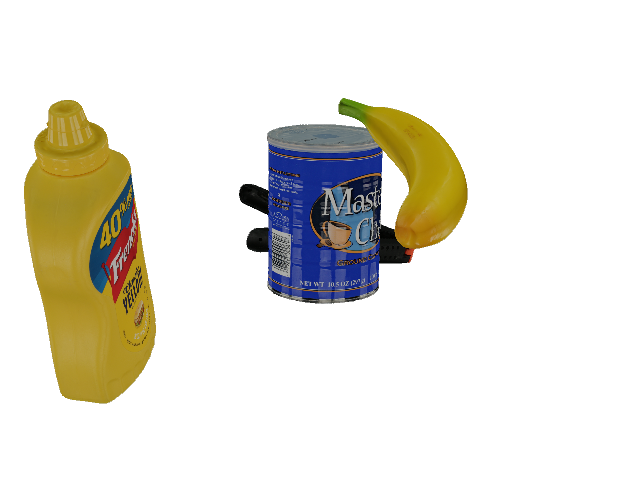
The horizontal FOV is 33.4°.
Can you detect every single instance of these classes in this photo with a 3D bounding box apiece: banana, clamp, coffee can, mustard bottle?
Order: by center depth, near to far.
[{"bbox_3d":[-0.141,0.001,0.648,0.058,0.192,0.096,7,39,10],"label":"mustard bottle"},{"bbox_3d":[0.062,-0.043,0.703,0.069,0.037,0.198,-2,29,-10],"label":"banana"},{"bbox_3d":[0.004,-0.026,0.952,0.103,0.140,0.103,1,16,0],"label":"coffee can"},{"bbox_3d":[0.006,-0.006,1.194,0.210,0.036,0.164,14,21,-5],"label":"clamp"}]
